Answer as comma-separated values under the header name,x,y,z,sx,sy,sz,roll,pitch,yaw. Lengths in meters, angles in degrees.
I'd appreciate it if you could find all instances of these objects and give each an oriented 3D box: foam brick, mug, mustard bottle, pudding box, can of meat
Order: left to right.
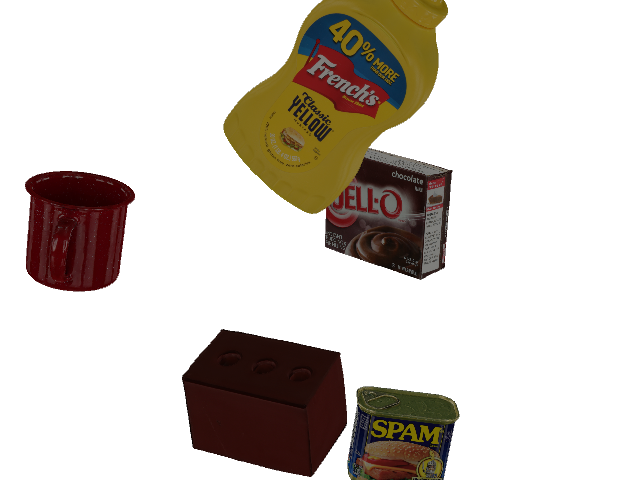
name,x,y,z,sx,sy,sz,roll,pitch,yaw
mug,-0.213,-0.003,0.920,0.093,0.081,0.117,8,20,-5
foam brick,-0.031,0.091,0.604,0.078,0.051,0.053,9,30,21
mustard bottle,0.022,-0.111,0.716,0.192,0.096,0.058,-46,-3,31
pudding box,0.055,-0.027,0.901,0.114,0.090,0.039,18,25,39
can of meat,0.080,0.199,1.066,0.102,0.084,0.057,8,17,-4
